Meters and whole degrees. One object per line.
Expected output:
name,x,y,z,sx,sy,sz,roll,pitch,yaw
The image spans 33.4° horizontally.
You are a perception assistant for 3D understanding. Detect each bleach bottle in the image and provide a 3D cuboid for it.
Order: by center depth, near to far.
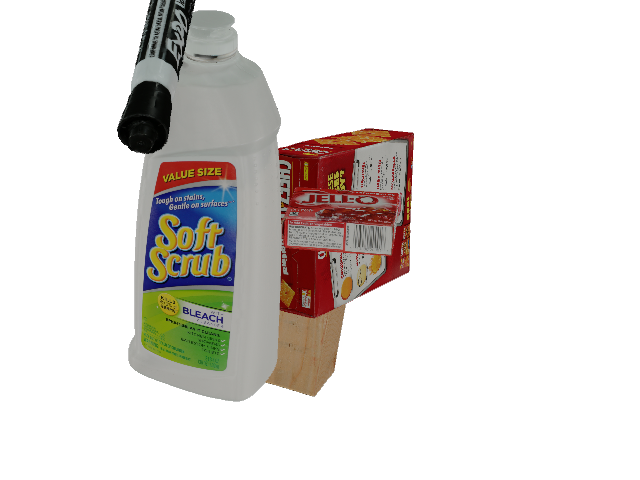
bleach bottle,-0.074,-0.020,0.662,0.103,0.251,0.068,15,35,19

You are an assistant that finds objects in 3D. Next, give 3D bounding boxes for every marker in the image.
marker,-0.063,-0.077,0.428,0.020,0.020,0.121,1,45,1

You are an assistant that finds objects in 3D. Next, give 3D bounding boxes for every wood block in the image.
wood block,-0.020,0.089,1.431,0.090,0.206,0.090,14,20,14

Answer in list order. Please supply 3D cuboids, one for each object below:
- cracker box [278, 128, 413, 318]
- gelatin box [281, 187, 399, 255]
cracker box,0.023,-0.026,1.131,0.072,0.164,0.213,9,16,30
gelatin box,0.017,-0.017,0.863,0.089,0.030,0.073,4,23,6
